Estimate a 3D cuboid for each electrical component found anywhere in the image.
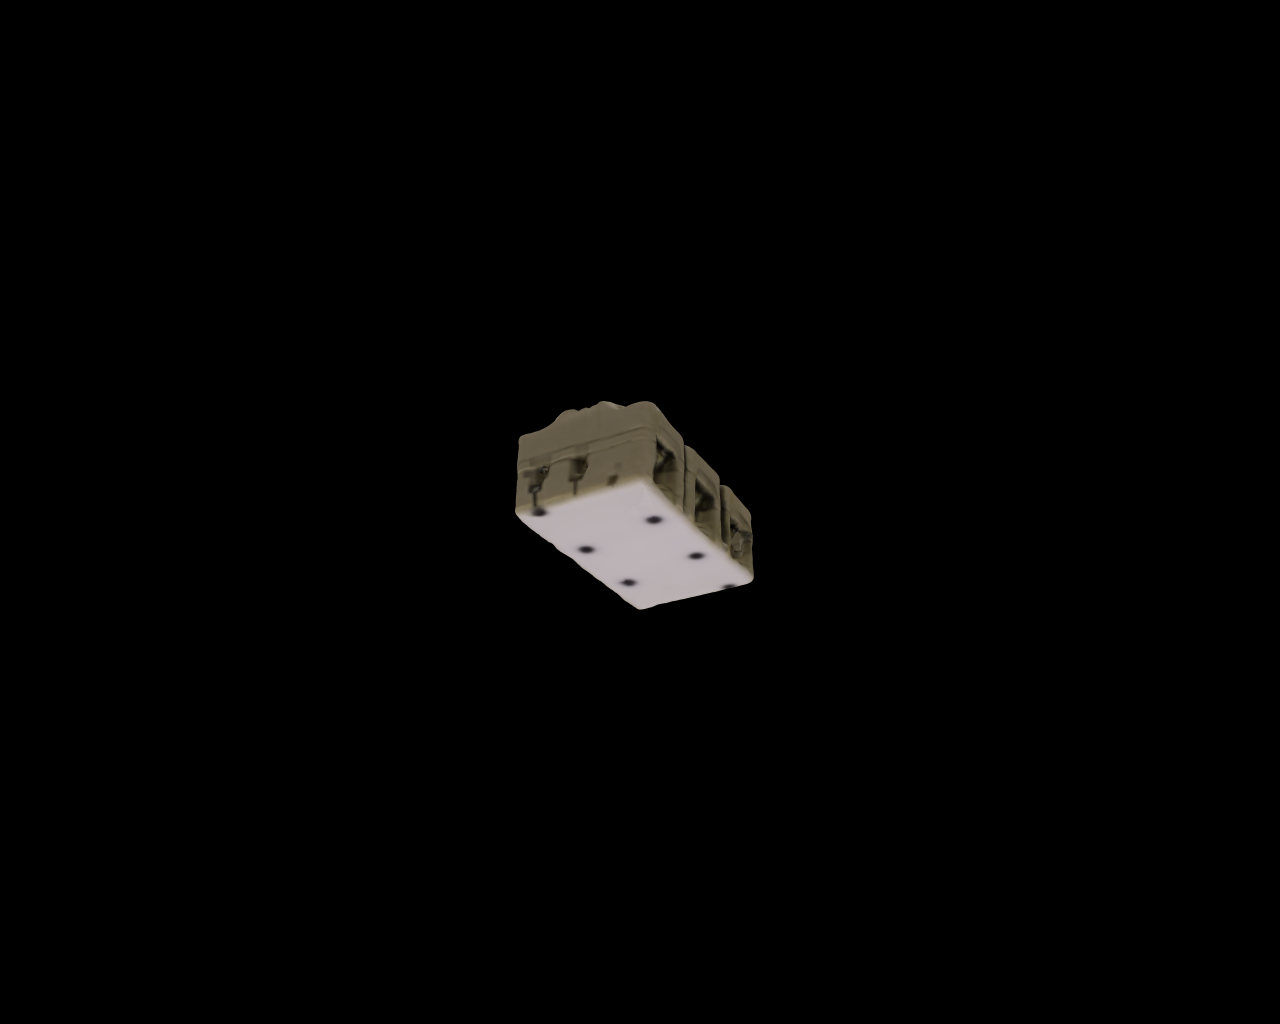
[{"bbox_3d":[0.001,-0.003,0.650,0.089,0.062,0.150,-14,-32,24],"label":"electrical component"}]
